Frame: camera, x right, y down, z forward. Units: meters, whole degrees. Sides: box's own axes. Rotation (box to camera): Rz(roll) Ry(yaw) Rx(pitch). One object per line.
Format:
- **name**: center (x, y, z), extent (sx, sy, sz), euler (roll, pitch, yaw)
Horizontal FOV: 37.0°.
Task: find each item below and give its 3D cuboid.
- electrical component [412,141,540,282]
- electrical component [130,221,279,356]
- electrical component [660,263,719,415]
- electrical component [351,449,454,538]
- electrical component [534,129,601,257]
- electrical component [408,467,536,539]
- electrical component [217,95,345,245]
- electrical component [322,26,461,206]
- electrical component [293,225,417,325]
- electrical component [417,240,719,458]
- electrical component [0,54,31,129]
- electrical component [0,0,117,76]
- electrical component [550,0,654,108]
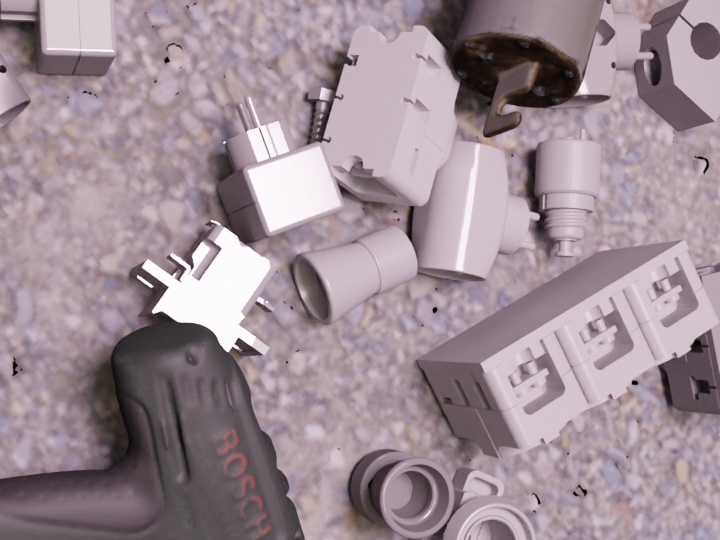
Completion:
- **electrical component**: center (0.075, -0.031, 0.651), extent (0.079, 0.043, 0.077), euler (13, 83, -27)
- **electrical component**: center (-0.082, 0.012, 0.592), extent (0.081, 0.042, 0.063), euler (37, 72, -15)
- **electrical component**: center (0.274, 0.035, 0.709), extent (0.150, 0.062, 0.089), euler (-11, 91, -20)
- **electrical component**: center (0.023, 0.127, 0.616), extent (0.045, 0.055, 0.045), euler (1, 86, -20)
- **electrical component**: center (0.129, -0.047, 0.673), extent (0.040, 0.040, 0.078), euler (5, 85, -20)
- **electrical component**: center (0.067, 0.158, 0.629), extent (0.058, 0.057, 0.078), euler (26, 78, -17)
- **electrical component**: center (-0.051, -0.059, 0.594), extent (0.047, 0.066, 0.076), euler (-21, 94, -20)
- **electrical component**: center (0.020, -0.087, 0.618), extent (0.056, 0.050, 0.089), euler (31, 71, -55)
- **electrical component**: center (0.000, 0.000, 0.623), extent (0.065, 0.044, 0.044), euler (-23, 95, -24)
- **electrical component**: center (0.124, 0.046, 0.639), extent (0.150, 0.089, 0.061), euler (-29, 97, -19)
- **electrical component**: center (-0.224, -0.095, 0.545), extent (0.079, 0.043, 0.077), euler (-40, 100, -18)
- **electrical component**: center (-0.171, -0.149, 0.566), extent (0.076, 0.047, 0.083), euler (-2, 88, -20)
- **electrical component**: center (0.151, -0.145, 0.684), extent (0.079, 0.043, 0.077), euler (-4, 88, -17)
